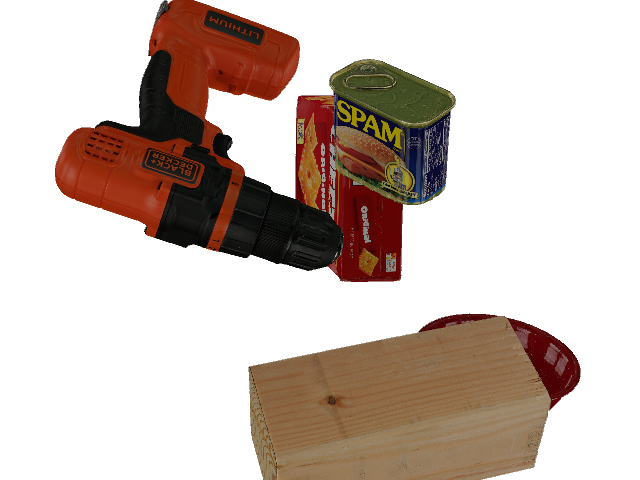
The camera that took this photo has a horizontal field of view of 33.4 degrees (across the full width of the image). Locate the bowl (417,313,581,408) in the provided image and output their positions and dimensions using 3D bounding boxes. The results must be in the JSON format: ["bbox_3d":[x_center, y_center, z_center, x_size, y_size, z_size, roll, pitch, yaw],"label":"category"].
[{"bbox_3d":[0.168,0.134,1.041,0.162,0.055,0.162,4,26,-2],"label":"bowl"}]

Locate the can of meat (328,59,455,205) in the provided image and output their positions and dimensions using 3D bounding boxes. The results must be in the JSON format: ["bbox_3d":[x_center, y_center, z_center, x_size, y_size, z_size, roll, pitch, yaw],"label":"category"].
[{"bbox_3d":[0.056,-0.085,0.856,0.102,0.084,0.057,31,50,33],"label":"can of meat"}]

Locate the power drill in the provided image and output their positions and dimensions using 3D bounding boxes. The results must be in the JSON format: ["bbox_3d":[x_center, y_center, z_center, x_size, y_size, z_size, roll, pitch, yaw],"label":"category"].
[{"bbox_3d":[-0.064,-0.072,0.710,0.184,0.187,0.057,19,-45,-9],"label":"power drill"}]

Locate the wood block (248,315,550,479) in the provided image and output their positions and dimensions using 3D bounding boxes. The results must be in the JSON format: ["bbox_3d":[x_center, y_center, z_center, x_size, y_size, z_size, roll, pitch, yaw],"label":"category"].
[{"bbox_3d":[0.056,0.134,0.810,0.206,0.090,0.091,-10,44,-11],"label":"wood block"}]

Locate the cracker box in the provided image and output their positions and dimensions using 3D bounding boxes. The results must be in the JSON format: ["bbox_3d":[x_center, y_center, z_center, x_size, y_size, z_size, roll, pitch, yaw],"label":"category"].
[{"bbox_3d":[0.026,-0.062,1.117,0.072,0.164,0.214,-2,14,-12],"label":"cracker box"}]
